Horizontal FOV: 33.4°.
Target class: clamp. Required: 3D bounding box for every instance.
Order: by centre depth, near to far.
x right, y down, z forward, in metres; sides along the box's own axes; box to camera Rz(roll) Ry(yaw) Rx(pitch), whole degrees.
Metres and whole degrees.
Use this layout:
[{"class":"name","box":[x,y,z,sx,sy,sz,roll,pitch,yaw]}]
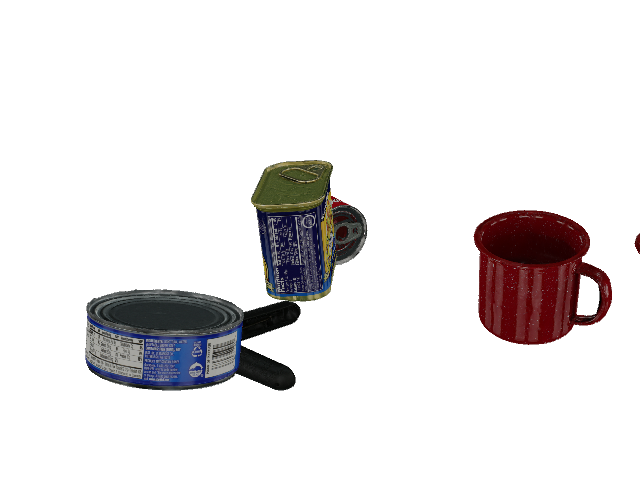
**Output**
[{"class":"clamp","box":[-0.097,0.090,1.013,0.171,0.039,0.120,8,27,7]}]

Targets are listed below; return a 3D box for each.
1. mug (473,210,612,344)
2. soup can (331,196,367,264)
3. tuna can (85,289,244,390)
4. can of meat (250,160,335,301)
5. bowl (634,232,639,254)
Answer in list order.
[{"class":"mug","box":[0.183,0.035,0.878,0.117,0.081,0.093,16,35,30]},{"class":"soup can","box":[-0.003,-0.020,1.197,0.068,0.068,0.102,0,18,-32]},{"class":"tuna can","box":[-0.086,0.054,0.587,0.086,0.034,0.086,5,11,-1]},{"class":"can of meat","box":[-0.018,-0.009,0.858,0.057,0.084,0.102,-3,23,7]},{"class":"bowl","box":[0.408,0.029,1.106,0.162,0.055,0.162,-3,22,1]}]
